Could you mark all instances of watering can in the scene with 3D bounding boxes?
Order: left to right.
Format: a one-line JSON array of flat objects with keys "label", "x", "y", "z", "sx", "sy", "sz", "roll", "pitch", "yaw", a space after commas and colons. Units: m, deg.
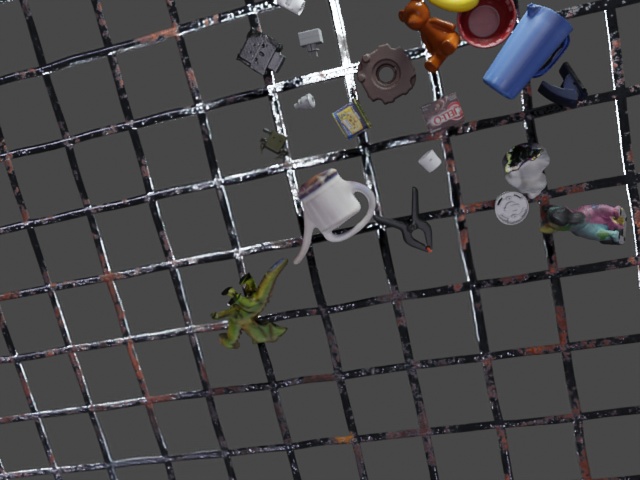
[{"label": "watering can", "x": 0.005, "y": -0.082, "z": 1.635, "sx": 0.345, "sy": 0.105, "sz": 0.224, "roll": -33, "pitch": 94, "yaw": 15}]

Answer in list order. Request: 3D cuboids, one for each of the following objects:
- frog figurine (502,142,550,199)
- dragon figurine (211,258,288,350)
[{"label": "frog figurine", "x": 0.618, "y": -0.206, "z": 1.523, "sx": 0.137, "sy": 0.125, "sz": 0.157, "roll": -42, "pitch": 129, "yaw": 8}, {"label": "dragon figurine", "x": -0.209, "y": 0.248, "z": 1.764, "sx": 0.407, "sy": 0.125, "sz": 0.240, "roll": -33, "pitch": 113, "yaw": 17}]
